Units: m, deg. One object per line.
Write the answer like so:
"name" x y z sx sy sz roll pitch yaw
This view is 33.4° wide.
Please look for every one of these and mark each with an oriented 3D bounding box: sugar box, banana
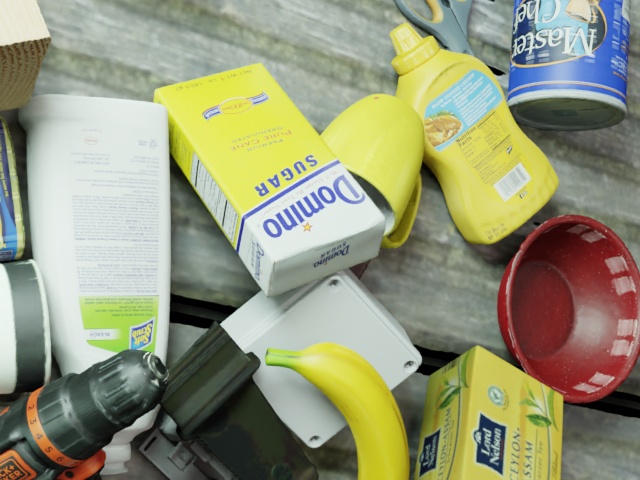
"sugar box" -0.039 -0.048 0.751 0.093 0.048 0.176 -21 54 -27
"banana" 0.028 0.141 0.762 0.037 0.070 0.198 -77 148 -57

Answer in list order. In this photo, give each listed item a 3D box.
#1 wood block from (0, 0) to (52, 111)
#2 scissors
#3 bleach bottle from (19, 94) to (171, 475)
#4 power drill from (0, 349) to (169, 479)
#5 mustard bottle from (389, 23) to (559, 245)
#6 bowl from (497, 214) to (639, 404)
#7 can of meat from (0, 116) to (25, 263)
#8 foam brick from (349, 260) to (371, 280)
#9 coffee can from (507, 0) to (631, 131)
"wood block" -0.247 -0.182 0.647 0.090 0.090 0.206 -17 77 -30
"scissors" 0.132 -0.176 0.934 0.201 0.016 0.096 49 65 -17
"bleach bottle" -0.153 0.032 0.726 0.102 0.068 0.251 1 87 -28
"power drill" -0.130 0.170 0.678 0.187 0.185 0.057 53 20 -17
"mustard bottle" 0.116 -0.096 0.892 0.096 0.058 0.191 -39 104 -17
"bowl" 0.208 0.060 0.931 0.161 0.055 0.162 3 84 -29
"can of meat" -0.241 -0.030 0.685 0.083 0.058 0.102 -7 88 -32
"foam brick" -0.005 0.001 0.818 0.078 0.051 0.053 38 68 -21
"coffee can" 0.218 -0.176 0.933 0.102 0.103 0.140 10 80 -28
